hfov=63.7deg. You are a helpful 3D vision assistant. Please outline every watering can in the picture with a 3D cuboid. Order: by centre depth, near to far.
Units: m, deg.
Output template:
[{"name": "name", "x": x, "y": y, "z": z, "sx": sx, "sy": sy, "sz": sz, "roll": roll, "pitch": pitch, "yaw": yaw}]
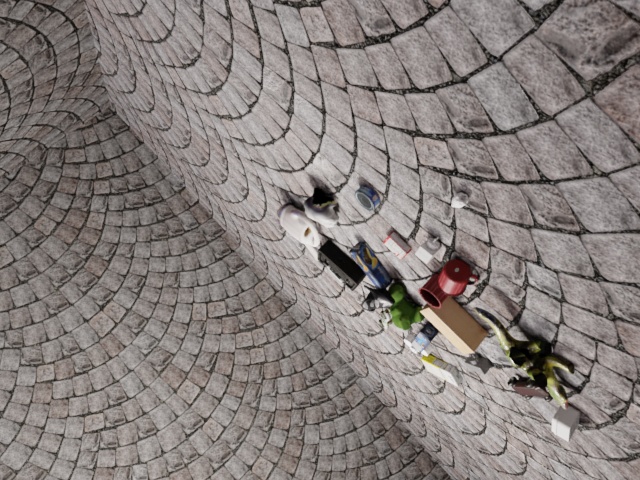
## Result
[{"name": "watering can", "x": -0.084, "y": -0.039, "z": 2.272, "sx": 0.227, "sy": 0.105, "sz": 0.340, "roll": 40, "pitch": 160, "yaw": 23}]

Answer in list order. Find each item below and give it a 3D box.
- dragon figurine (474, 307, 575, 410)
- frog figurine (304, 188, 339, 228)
[{"name": "dragon figurine", "x": 0.611, "y": 0.355, "z": 1.580, "sx": 0.413, "sy": 0.123, "sz": 0.239, "roll": 44, "pitch": 169, "yaw": 12}, {"name": "frog figurine", "x": 0.006, "y": -0.098, "z": 1.944, "sx": 0.138, "sy": 0.125, "sz": 0.155, "roll": 18, "pitch": 139, "yaw": 19}]
